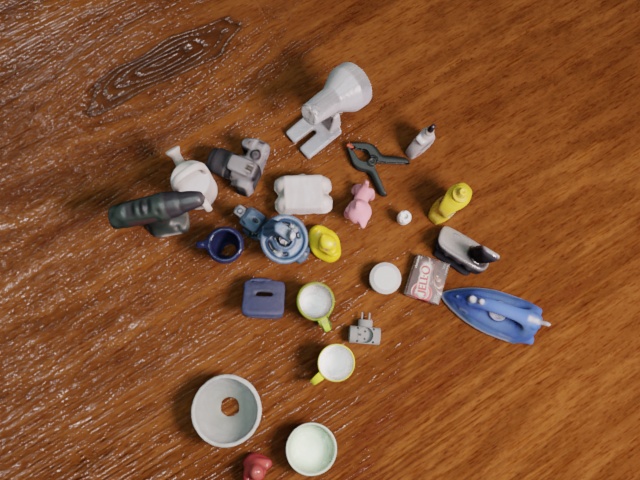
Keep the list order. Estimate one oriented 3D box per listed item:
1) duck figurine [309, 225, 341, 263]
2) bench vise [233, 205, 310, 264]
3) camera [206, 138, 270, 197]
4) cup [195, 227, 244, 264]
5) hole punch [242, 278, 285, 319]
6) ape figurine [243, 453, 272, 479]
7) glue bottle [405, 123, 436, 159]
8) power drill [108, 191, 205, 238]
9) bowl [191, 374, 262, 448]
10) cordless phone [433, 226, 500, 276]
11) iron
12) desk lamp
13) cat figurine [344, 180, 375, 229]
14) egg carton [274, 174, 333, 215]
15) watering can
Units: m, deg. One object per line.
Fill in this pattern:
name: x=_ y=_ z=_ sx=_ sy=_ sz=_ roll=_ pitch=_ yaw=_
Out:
duck figurine: x=0.013 y=0.005 z=1.455 sx=0.077 sy=0.086 sz=0.104 roll=-34 pitch=84 yaw=-8
bench vise: x=-0.121 y=-0.014 z=1.383 sx=0.207 sy=0.219 sz=0.121 roll=15 pitch=80 yaw=-1
camera: x=-0.213 y=-0.203 z=1.468 sx=0.137 sy=0.101 sz=0.143 roll=22 pitch=80 yaw=1
cup: x=-0.247 y=0.019 z=1.433 sx=0.118 sy=0.095 sz=0.092 roll=0 pitch=81 yaw=-3
hole punch: x=-0.141 y=0.144 z=1.421 sx=0.108 sy=0.091 sz=0.101 roll=2 pitch=81 yaw=-3
ape figurine: x=-0.150 y=0.545 z=1.354 sx=0.078 sy=0.092 sz=0.076 roll=-25 pitch=83 yaw=-7
glue bottle: x=0.269 y=-0.262 z=1.470 sx=0.078 sy=0.173 sz=0.037 roll=-41 pitch=85 yaw=-8
power drill: x=-0.378 y=-0.065 z=1.381 sx=0.229 sy=0.208 sz=0.075 roll=-11 pitch=81 yaw=-5
bowl: x=-0.222 y=0.408 z=1.381 sx=0.167 sy=0.074 sz=0.167 roll=1 pitch=81 yaw=-3
cordless phone: x=0.368 y=0.018 z=1.424 sx=0.147 sy=0.185 sz=0.094 roll=29 pitch=80 yaw=2
iron: x=0.435 y=0.175 z=1.425 sx=0.258 sy=0.141 sz=0.119 roll=19 pitch=80 yaw=0
desk lamp: x=0.021 y=-0.327 z=1.445 sx=0.203 sy=0.213 sz=0.118 roll=-42 pitch=85 yaw=-9
cat figurine: x=0.103 y=-0.091 z=1.460 sx=0.067 sy=0.117 sz=0.128 roll=16 pitch=80 yaw=0
egg carton: x=-0.043 y=-0.117 z=1.480 sx=0.150 sy=0.069 sz=0.107 roll=-3 pitch=81 yaw=-4
watering can: x=-0.320 y=-0.148 z=1.406 sx=0.173 sy=0.194 sz=0.101 roll=36 pitch=81 yaw=3
